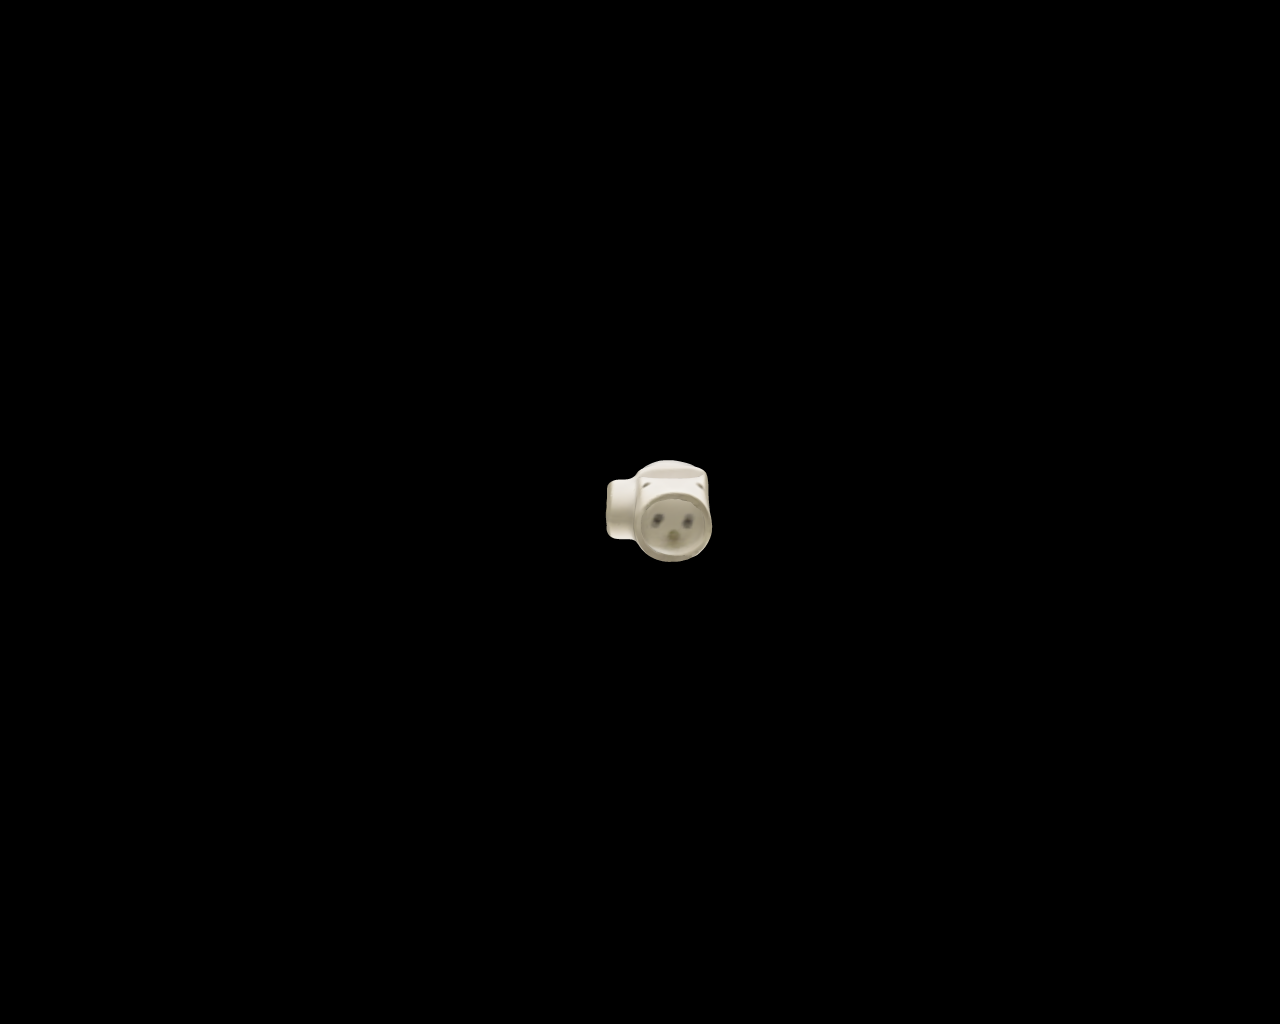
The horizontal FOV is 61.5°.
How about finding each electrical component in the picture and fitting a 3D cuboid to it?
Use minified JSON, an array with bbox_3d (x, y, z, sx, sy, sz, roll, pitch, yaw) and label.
[{"bbox_3d":[0.001,-0.003,0.650,0.079,0.043,0.077,0,17,0],"label":"electrical component"}]
